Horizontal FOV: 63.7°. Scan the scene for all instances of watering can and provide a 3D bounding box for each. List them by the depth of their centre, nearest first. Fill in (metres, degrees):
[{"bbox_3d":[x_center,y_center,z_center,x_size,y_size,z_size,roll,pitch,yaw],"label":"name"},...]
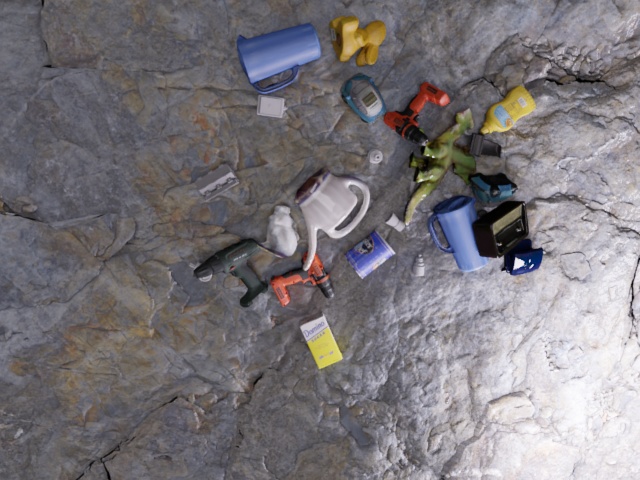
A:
[{"bbox_3d":[0.005,-0.085,1.680,0.223,0.104,0.348,43,88,-11],"label":"watering can"}]

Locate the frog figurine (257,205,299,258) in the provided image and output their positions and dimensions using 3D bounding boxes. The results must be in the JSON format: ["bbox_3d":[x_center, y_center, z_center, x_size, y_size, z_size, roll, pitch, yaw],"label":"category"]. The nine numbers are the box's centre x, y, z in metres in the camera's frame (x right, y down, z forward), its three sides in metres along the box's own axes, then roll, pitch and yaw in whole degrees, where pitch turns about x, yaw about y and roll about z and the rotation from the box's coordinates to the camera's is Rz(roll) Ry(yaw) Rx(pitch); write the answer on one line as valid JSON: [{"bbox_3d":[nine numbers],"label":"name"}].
[{"bbox_3d":[-0.120,-0.027,1.683,0.136,0.124,0.159,26,90,-43],"label":"frog figurine"}]

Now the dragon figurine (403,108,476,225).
[{"bbox_3d":[0.415,-0.237,1.704,0.242,0.123,0.406,7,102,-15],"label":"dragon figurine"}]
